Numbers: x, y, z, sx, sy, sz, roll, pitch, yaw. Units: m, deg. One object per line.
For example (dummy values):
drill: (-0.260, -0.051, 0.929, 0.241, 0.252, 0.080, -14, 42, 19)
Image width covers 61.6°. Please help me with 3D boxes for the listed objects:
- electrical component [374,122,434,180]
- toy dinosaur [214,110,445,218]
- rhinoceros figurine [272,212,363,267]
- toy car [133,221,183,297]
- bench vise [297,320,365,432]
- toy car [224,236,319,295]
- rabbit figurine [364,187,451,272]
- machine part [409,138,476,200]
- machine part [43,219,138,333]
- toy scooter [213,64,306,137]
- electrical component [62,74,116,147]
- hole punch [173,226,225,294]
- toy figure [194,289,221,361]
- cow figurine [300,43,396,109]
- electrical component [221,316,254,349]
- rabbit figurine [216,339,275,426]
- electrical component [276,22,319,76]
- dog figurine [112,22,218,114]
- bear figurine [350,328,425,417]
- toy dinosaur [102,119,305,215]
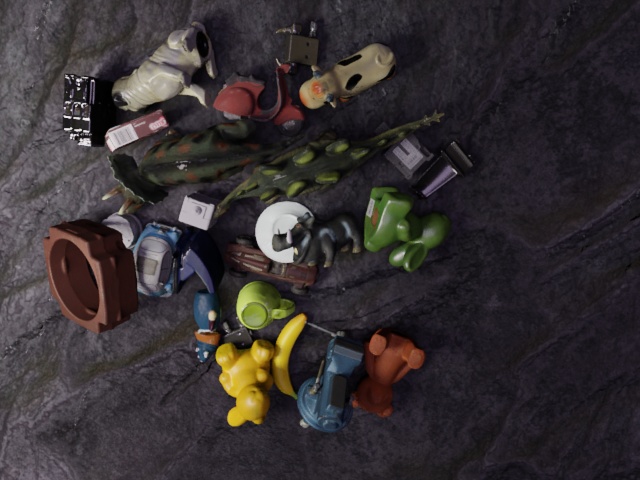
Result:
electrical component: (0.162, -0.186, 1.077, 0.075, 0.048, 0.119, -41, 98, 8)
toy dinosaur: (0.002, -0.142, 1.014, 0.472, 0.198, 0.105, -25, 102, 8)
rhinoceros figurine: (-0.002, -0.003, 1.068, 0.190, 0.073, 0.112, -16, 101, -24)
toy car: (-0.341, 0.049, 1.108, 0.109, 0.103, 0.161, 17, 102, -2)
bench vise: (0.010, 0.311, 1.124, 0.129, 0.224, 0.240, 12, 134, -16)
toy car: (-0.101, 0.052, 1.126, 0.202, 0.053, 0.089, 15, 103, -2)
rabbit figurine: (0.183, -0.018, 1.074, 0.170, 0.121, 0.159, 11, 95, -15)
machine part: (0.244, -0.134, 1.085, 0.139, 0.039, 0.084, -39, 112, 7)
machine part: (-0.456, 0.068, 1.074, 0.201, 0.087, 0.201, 15, 113, 33)
toy scooter: (-0.114, -0.281, 1.045, 0.184, 0.075, 0.135, 10, 117, -1)
electrical component: (-0.448, -0.249, 1.051, 0.058, 0.115, 0.134, 7, 102, 5)
hole punch: (-0.246, 0.043, 1.092, 0.092, 0.142, 0.115, 5, 114, 2)
toy figure: (-0.240, 0.183, 1.148, 0.058, 0.064, 0.154, -1, 99, -7)
cow figurine: (0.053, -0.306, 1.018, 0.195, 0.127, 0.085, -25, 96, 4)
electrical component: (-0.176, 0.212, 1.172, 0.063, 0.021, 0.094, -22, 98, 5)
rabbit figurine: (-0.151, 0.309, 1.104, 0.122, 0.173, 0.162, 3, 109, -21)
electrical component: (-0.045, -0.374, 1.053, 0.078, 0.045, 0.102, -6, 104, -25)
dog figurine: (-0.313, -0.337, 1.048, 0.191, 0.121, 0.172, 3, 67, 18)
bear figurine: (0.130, 0.286, 1.124, 0.120, 0.132, 0.195, 22, 94, 3)
toy dinosaur: (-0.241, -0.145, 0.997, 0.405, 0.192, 0.131, -10, 113, 31)
